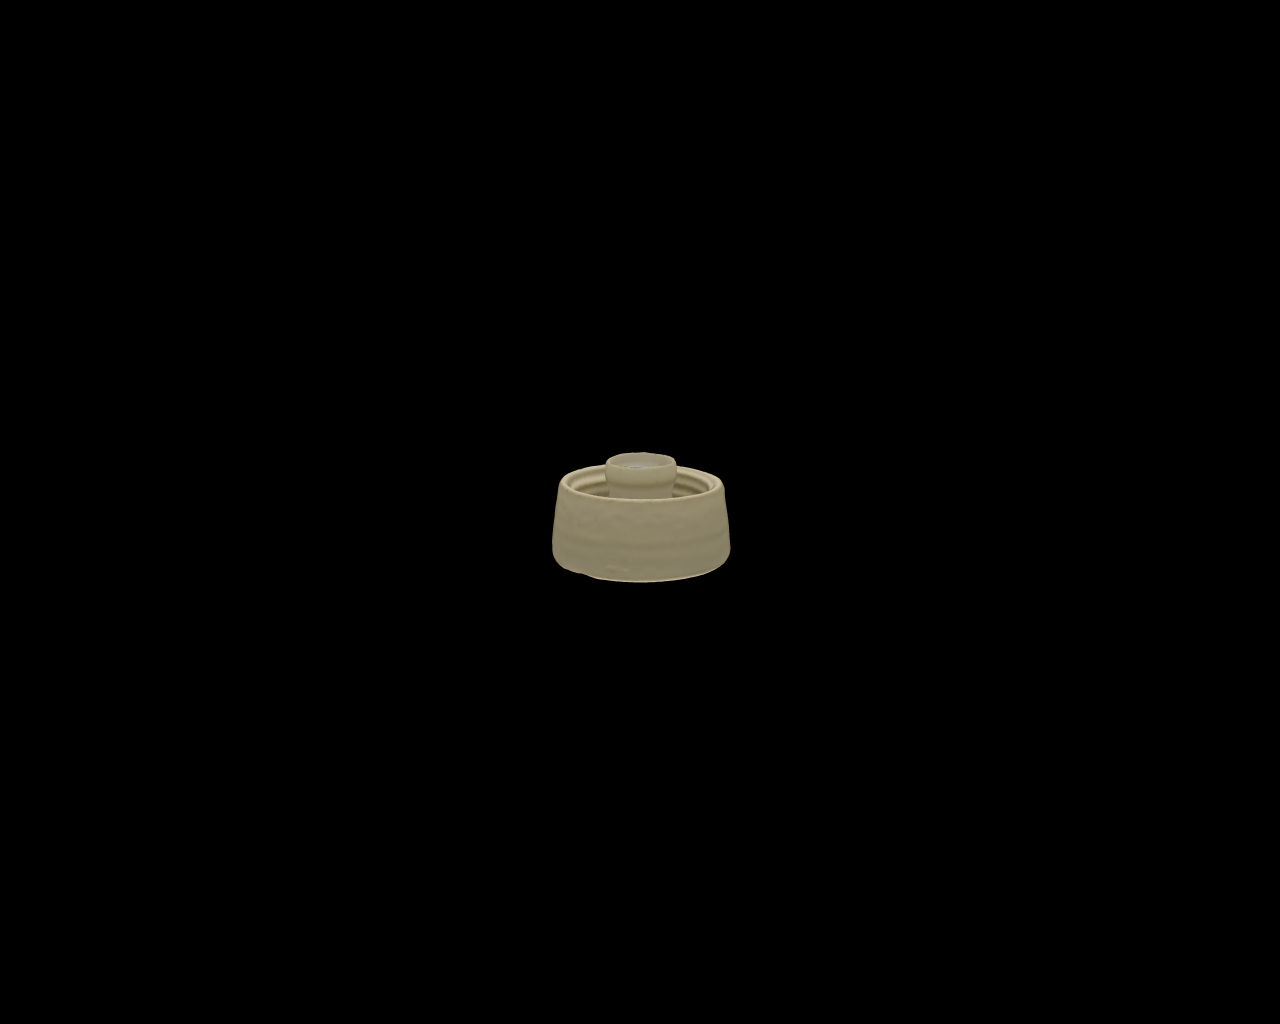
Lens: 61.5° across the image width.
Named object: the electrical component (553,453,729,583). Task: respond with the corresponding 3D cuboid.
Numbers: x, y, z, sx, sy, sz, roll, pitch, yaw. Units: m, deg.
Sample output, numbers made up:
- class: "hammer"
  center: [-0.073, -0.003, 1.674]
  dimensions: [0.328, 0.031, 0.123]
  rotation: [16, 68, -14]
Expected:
- class: "electrical component"
  center: [0.001, -0.003, 0.650]
  dimensions: [0.108, 0.060, 0.108]
  rotation: [0, 15, 0]
